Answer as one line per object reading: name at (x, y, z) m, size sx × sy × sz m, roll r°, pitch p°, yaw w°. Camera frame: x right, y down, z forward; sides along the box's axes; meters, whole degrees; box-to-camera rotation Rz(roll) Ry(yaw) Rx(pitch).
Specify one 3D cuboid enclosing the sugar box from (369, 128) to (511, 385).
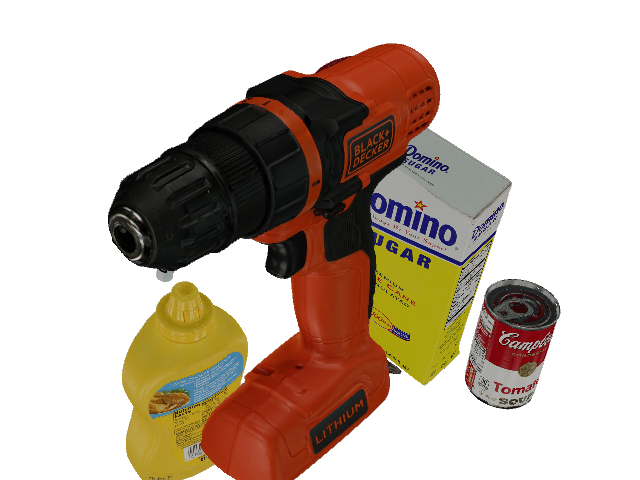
sugar box at (0.056, 0.009, 0.677) m, size 0.093 × 0.176 × 0.048 m, roll 36°, pitch 58°, yaw 23°

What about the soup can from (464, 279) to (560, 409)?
soup can at (0.174, 0.096, 0.977) m, size 0.068 × 0.102 × 0.068 m, roll 5°, pitch 36°, yaw -4°

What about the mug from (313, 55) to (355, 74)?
mug at (0.045, -0.100, 0.905) m, size 0.117 × 0.093 × 0.081 m, roll -24°, pitch -36°, yaw -17°

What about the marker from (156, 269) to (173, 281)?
marker at (-0.167, -0.002, 1.174) m, size 0.020 × 0.121 × 0.020 m, roll 8°, pitch 43°, yaw -7°

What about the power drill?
power drill at (-0.016, 0.019, 0.474) m, size 0.057 × 0.188 × 0.184 m, roll 27°, pitch 40°, yaw 30°

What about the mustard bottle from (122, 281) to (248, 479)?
mustard bottle at (-0.100, 0.101, 0.794) m, size 0.096 × 0.192 × 0.058 m, roll -23°, pitch 53°, yaw -26°
